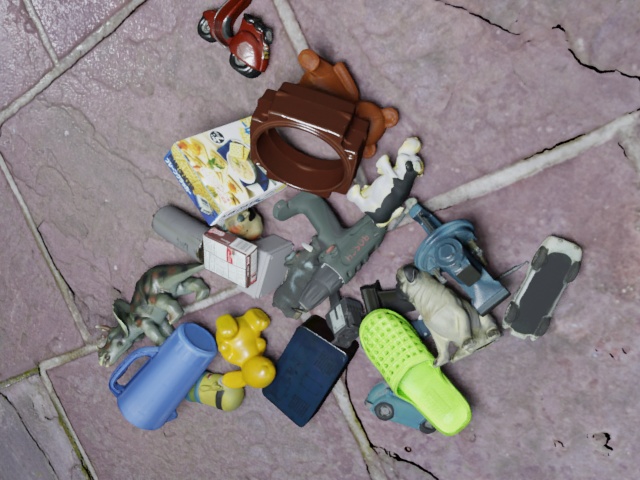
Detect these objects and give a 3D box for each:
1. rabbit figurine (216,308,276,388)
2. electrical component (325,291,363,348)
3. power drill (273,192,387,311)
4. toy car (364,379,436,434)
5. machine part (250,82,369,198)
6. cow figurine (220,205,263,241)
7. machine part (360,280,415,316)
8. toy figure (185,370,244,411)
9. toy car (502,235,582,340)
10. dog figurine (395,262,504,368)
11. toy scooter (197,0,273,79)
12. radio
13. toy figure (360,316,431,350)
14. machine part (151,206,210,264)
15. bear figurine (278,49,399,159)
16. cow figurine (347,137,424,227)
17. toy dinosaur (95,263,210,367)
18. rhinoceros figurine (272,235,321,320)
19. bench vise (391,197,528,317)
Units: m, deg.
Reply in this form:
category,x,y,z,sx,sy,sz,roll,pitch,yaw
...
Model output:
category,x,y,z,sx,sy,sz,roll,pitch,yaw
rabbit figurine,-0.165,0.261,1.189,0.173,0.122,0.162,46,122,33
electrical component,0.049,0.156,1.121,0.075,0.047,0.119,-48,37,28
power drill,-0.002,-0.003,1.043,0.232,0.086,0.207,-38,64,-13
toy car,0.176,0.320,1.089,0.162,0.109,0.103,14,87,12
machine part,-0.023,-0.172,0.973,0.201,0.087,0.201,20,150,4
cow figurine,-0.177,-0.088,1.124,0.085,0.127,0.195,-28,89,31
machine part,0.149,0.120,1.083,0.139,0.039,0.084,-7,96,27
toy figure,-0.269,0.364,1.311,0.180,0.082,0.089,-2,114,20
toy car,0.394,0.089,0.955,0.074,0.056,0.201,23,113,10
dog figurine,0.240,0.122,1.006,0.121,0.172,0.191,-40,62,30
toy scooter,-0.155,-0.417,1.059,0.184,0.075,0.135,45,115,13
radio,-0.026,0.287,1.186,0.131,0.073,0.229,35,113,13
toy figure,0.159,0.194,1.088,0.155,0.064,0.058,-17,51,27
machine part,-0.296,-0.013,1.200,0.243,0.079,0.079,29,114,32
bear figurine,0.036,-0.243,0.989,0.196,0.132,0.120,46,117,14
cow figurine,0.140,-0.107,0.992,0.167,0.068,0.098,-45,73,12
toy dinosaur,-0.395,0.142,1.294,0.192,0.131,0.404,39,109,10
rhinoceros figurine,-0.033,0.077,1.135,0.112,0.073,0.190,39,113,15
bench vise,0.235,0.015,0.961,0.129,0.223,0.241,-49,51,21
